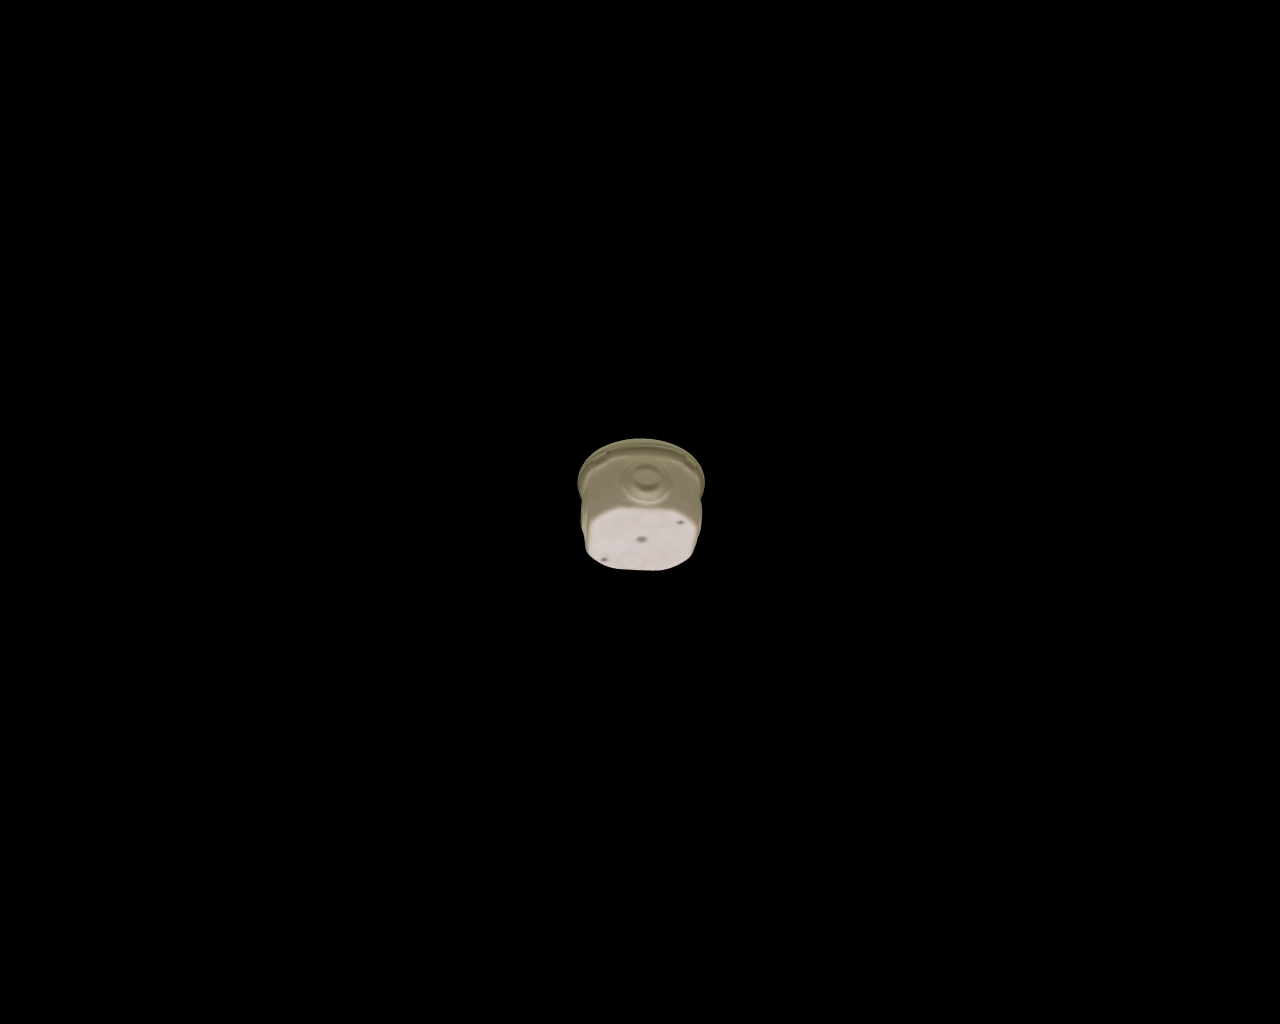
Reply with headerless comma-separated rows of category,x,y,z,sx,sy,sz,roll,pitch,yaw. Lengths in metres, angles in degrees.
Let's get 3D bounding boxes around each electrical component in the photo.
electrical component,0.001,-0.003,0.650,0.080,0.051,0.080,0,-37,0
